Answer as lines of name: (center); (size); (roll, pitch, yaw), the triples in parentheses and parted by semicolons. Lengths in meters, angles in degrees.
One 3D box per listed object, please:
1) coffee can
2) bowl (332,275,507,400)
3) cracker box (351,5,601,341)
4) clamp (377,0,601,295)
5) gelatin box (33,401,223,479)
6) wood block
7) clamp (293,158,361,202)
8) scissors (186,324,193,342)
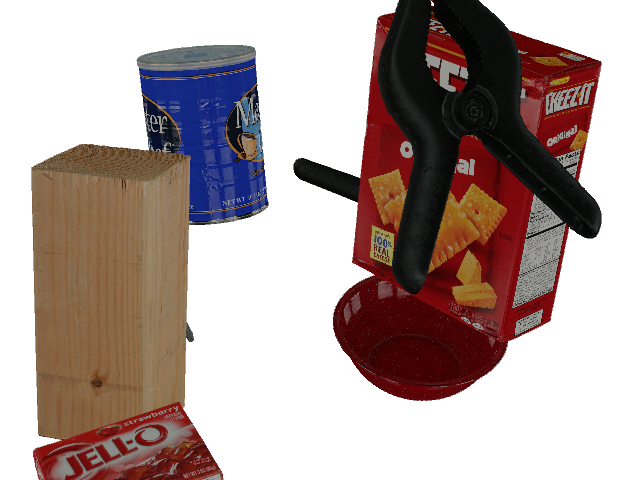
coffee can: (-0.102, -0.095, 0.938); (0.103, 0.140, 0.103); (-4, 17, 1)
bowl: (0.090, 0.098, 0.994); (0.162, 0.055, 0.162); (2, 37, -2)
cracker box: (0.109, -0.052, 0.813); (0.071, 0.214, 0.164); (-20, 36, -39)
clamp: (0.069, -0.057, 0.568); (0.120, 0.171, 0.039); (-26, 1, -19)
gelatin box: (-0.106, 0.130, 0.586); (0.089, 0.030, 0.073); (-15, 29, -20)
wood block: (-0.154, 0.041, 0.795); (0.091, 0.206, 0.090); (7, 18, 11)
clamp: (0.077, -0.050, 1.254); (0.164, 0.036, 0.210); (-16, 52, -29)
scissors: (-0.189, 0.013, 1.202); (0.016, 0.201, 0.096); (-28, 18, 36)
